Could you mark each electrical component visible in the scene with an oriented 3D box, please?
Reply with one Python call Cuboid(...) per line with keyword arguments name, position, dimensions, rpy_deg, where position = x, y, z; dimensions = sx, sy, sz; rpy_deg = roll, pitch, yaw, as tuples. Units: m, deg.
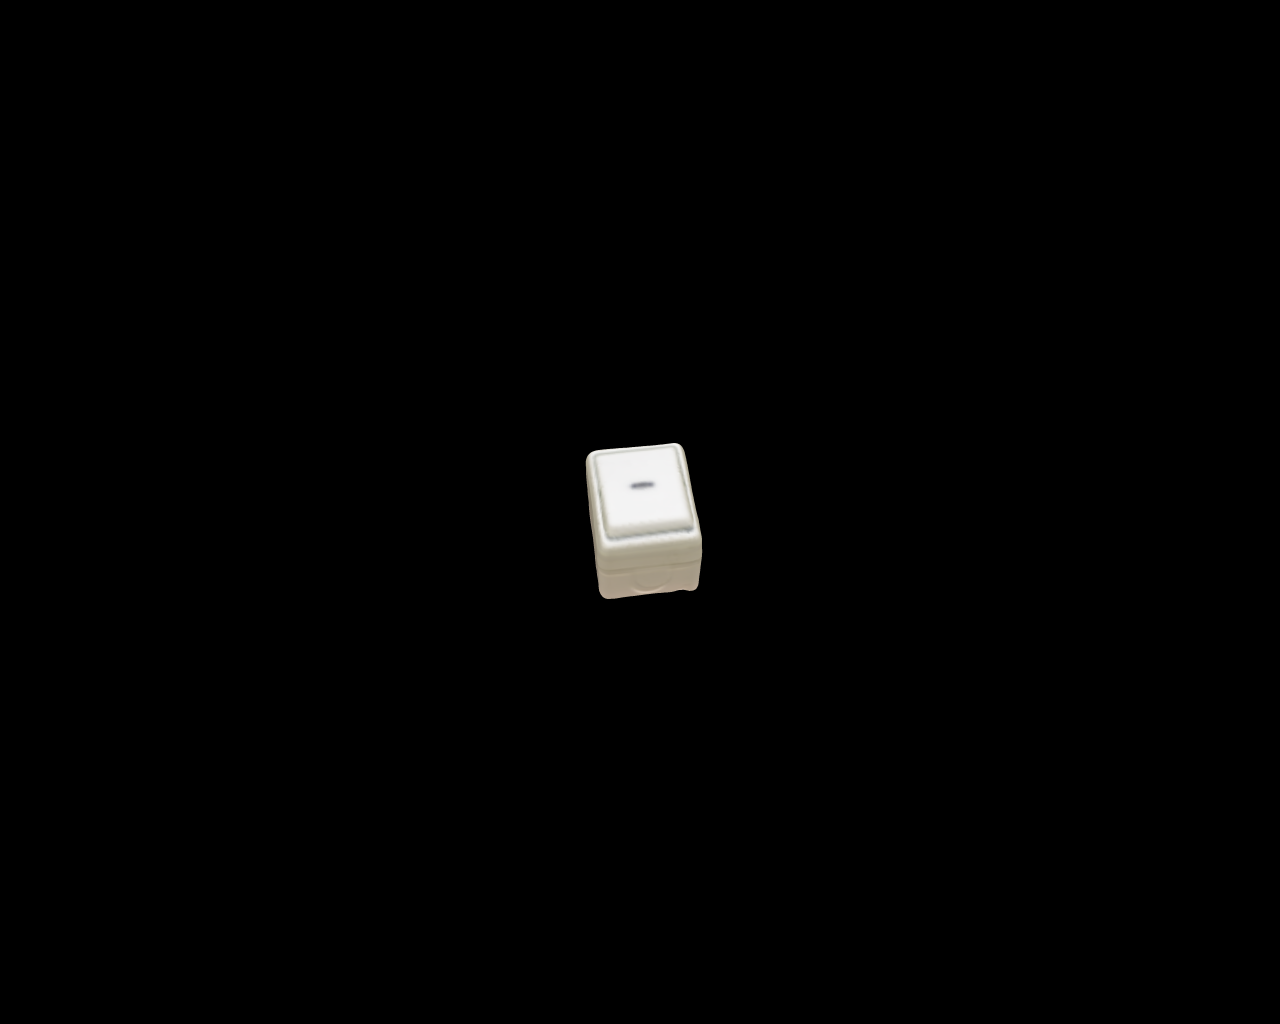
Cuboid(name="electrical component", position=(0.001, -0.003, 0.650), dimensions=(0.062, 0.096, 0.061), rpy_deg=(-5, -39, -4))
